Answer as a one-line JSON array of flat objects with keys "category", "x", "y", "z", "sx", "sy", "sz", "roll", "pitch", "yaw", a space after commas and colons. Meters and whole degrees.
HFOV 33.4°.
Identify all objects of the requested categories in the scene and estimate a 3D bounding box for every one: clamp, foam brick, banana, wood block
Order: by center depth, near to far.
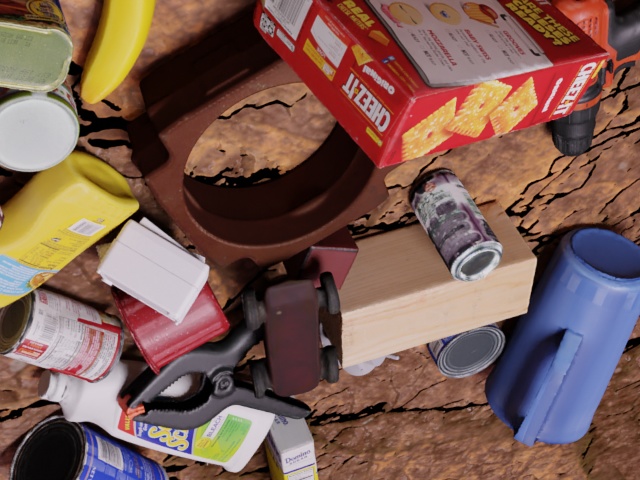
[{"category": "banana", "x": -0.152, "y": -0.185, "z": 0.775, "sx": 0.069, "sy": 0.037, "sz": 0.198, "roll": -8, "pitch": 136, "yaw": -9}, {"category": "foam brick", "x": -0.007, "y": 0.001, "z": 1.002, "sx": 0.052, "sy": 0.078, "sz": 0.051, "roll": 3, "pitch": 130, "yaw": -26}, {"category": "clamp", "x": -0.097, "y": 0.144, "z": 1.075, "sx": 0.209, "sy": 0.036, "sz": 0.164, "roll": -23, "pitch": 119, "yaw": -22}, {"category": "wood block", "x": 0.103, "y": 0.045, "z": 1.091, "sx": 0.206, "sy": 0.091, "sz": 0.090, "roll": -15, "pitch": 138, "yaw": -12}]

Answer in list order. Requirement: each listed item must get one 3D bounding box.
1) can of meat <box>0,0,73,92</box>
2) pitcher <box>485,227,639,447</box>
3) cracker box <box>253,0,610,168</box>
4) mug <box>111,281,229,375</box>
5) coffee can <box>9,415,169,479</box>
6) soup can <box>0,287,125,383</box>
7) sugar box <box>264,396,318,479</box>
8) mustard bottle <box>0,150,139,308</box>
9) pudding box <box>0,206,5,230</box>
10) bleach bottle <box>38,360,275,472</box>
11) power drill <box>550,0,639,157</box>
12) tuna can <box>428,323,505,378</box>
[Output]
[{"category": "can of meat", "x": -0.226, "y": -0.150, "z": 0.736, "sx": 0.101, "sy": 0.084, "sz": 0.057, "roll": 4, "pitch": 130, "yaw": -29}, {"category": "pitcher", "x": 0.284, "y": 0.114, "z": 1.214, "sx": 0.144, "sy": 0.149, "sz": 0.243, "roll": -3, "pitch": 130, "yaw": -23}, {"category": "cracker box", "x": 0.082, "y": -0.147, "z": 0.789, "sx": 0.213, "sy": 0.164, "sz": 0.072, "roll": -17, "pitch": 147, "yaw": -38}, {"category": "mug", "x": -0.137, "y": 0.068, "z": 1.006, "sx": 0.081, "sy": 0.093, "sz": 0.117, "roll": -28, "pitch": 169, "yaw": -6}, {"category": "coffee can", "x": -0.240, "y": 0.256, "z": 1.123, "sx": 0.103, "sy": 0.103, "sz": 0.140, "roll": -36, "pitch": 137, "yaw": 10}, {"category": "soup can", "x": -0.240, "y": 0.086, "z": 0.978, "sx": 0.102, "sy": 0.068, "sz": 0.069, "roll": 26, "pitch": 117, "yaw": -41}, {"category": "sugar box", "x": -0.035, "y": 0.252, "z": 1.228, "sx": 0.048, "sy": 0.093, "sz": 0.176, "roll": -19, "pitch": 137, "yaw": -10}, {"category": "mustard bottle", "x": -0.250, "y": 0.005, "z": 0.895, "sx": 0.192, "sy": 0.058, "sz": 0.096, "roll": -37, "pitch": 159, "yaw": 12}, {"category": "pudding box", "x": -0.307, "y": -0.040, "z": 0.811, "sx": 0.113, "sy": 0.039, "sz": 0.090, "roll": 3, "pitch": 137, "yaw": 5}, {"category": "bleach bottle", "x": -0.174, "y": 0.176, "z": 1.105, "sx": 0.250, "sy": 0.068, "sz": 0.103, "roll": 17, "pitch": 116, "yaw": -35}, {"category": "power drill", "x": 0.299, "y": -0.172, "z": 0.995, "sx": 0.187, "sy": 0.057, "sz": 0.184, "roll": -20, "pitch": 138, "yaw": -7}, {"category": "tuna can", "x": 0.169, "y": 0.120, "z": 1.241, "sx": 0.086, "sy": 0.034, "sz": 0.086, "roll": -14, "pitch": 137, "yaw": -14}]
